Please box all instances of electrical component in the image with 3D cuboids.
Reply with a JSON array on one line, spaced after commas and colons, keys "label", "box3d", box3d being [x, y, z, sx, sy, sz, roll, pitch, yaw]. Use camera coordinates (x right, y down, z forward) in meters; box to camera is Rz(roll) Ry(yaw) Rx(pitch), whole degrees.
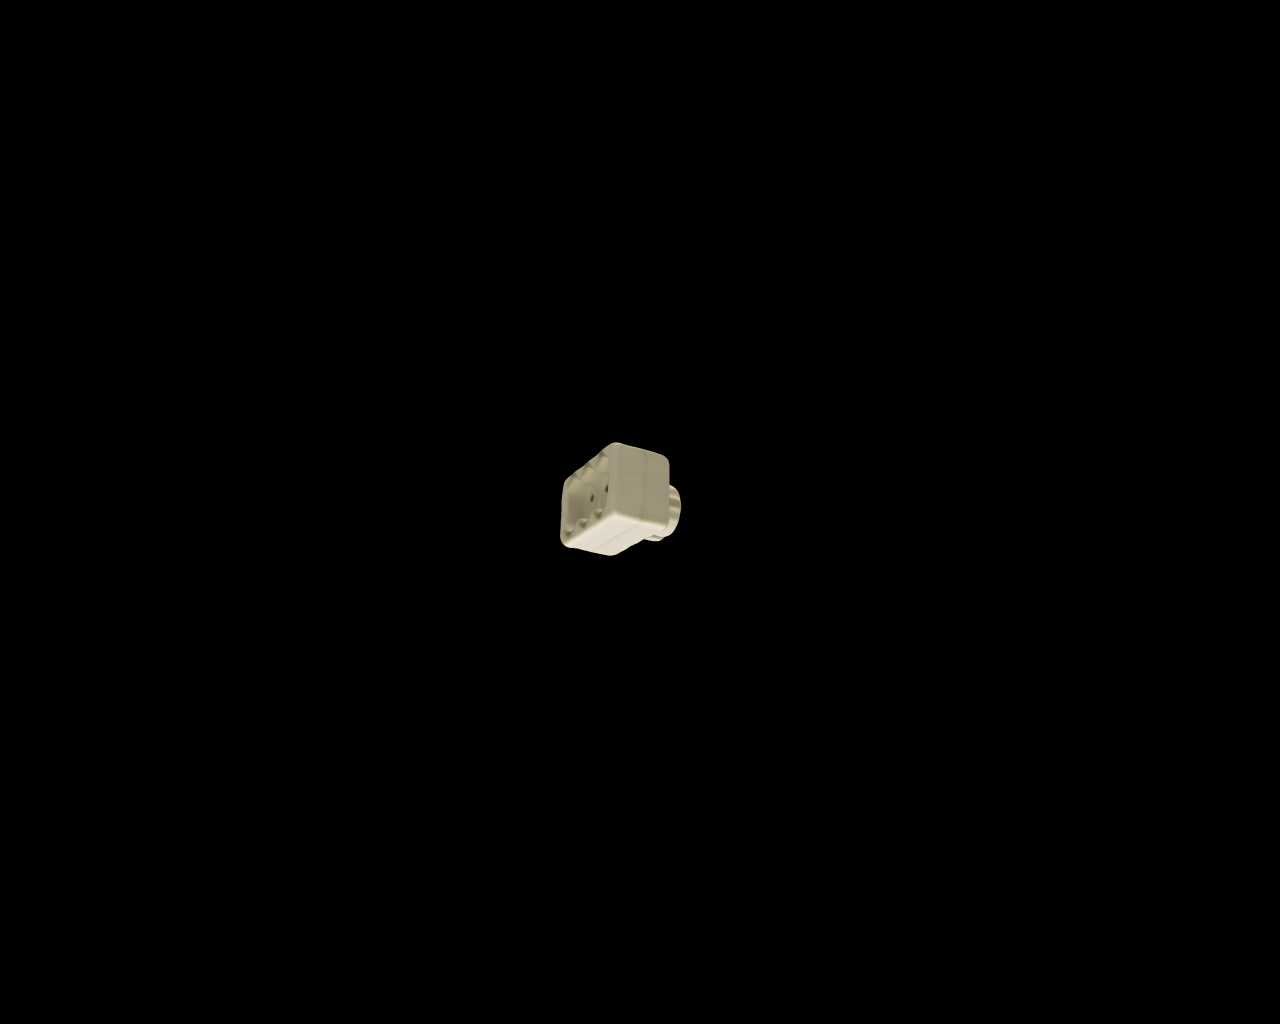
[{"label": "electrical component", "box3d": [0.001, -0.003, 0.650, 0.077, 0.047, 0.065, 13, -26, -29]}]
